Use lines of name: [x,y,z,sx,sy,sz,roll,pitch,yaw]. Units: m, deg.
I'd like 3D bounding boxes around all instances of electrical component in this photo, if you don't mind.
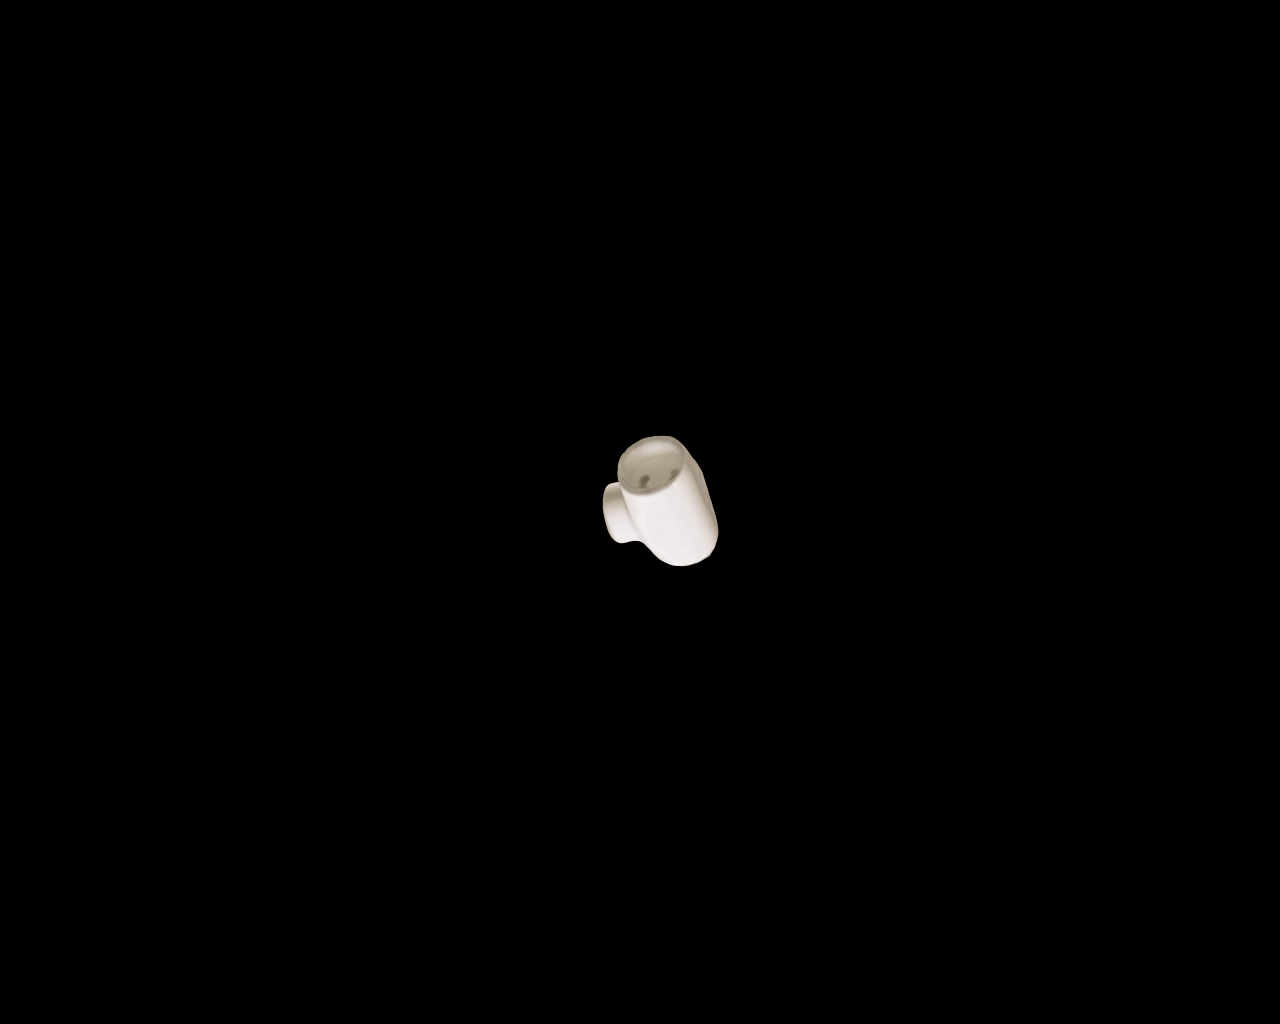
electrical component: [0.001,-0.003,0.650,0.079,0.044,0.077,-11,-39,14]
